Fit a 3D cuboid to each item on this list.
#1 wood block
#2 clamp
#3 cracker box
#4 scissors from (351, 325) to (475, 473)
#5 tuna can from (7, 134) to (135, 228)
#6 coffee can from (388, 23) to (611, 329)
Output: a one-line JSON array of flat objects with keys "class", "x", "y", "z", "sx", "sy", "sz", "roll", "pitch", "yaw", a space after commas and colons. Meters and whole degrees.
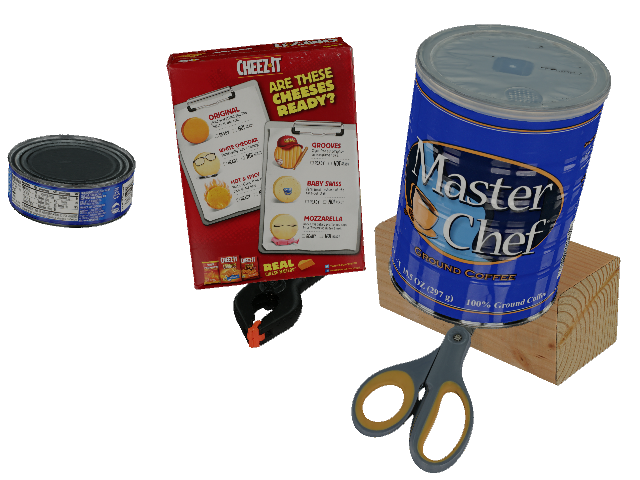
[{"class": "wood block", "x": 0.155, "y": 0.038, "z": 0.966, "sx": 0.090, "sy": 0.090, "sz": 0.206, "roll": -27, "pitch": 34, "yaw": -35}, {"class": "clamp", "x": -0.045, "y": 0.059, "z": 1.247, "sx": 0.120, "sy": 0.039, "sz": 0.171, "roll": -3, "pitch": 39, "yaw": 9}, {"class": "cracker box", "x": -0.048, "y": -0.071, "z": 0.987, "sx": 0.164, "sy": 0.214, "sz": 0.072, "roll": -6, "pitch": 20, "yaw": -5}, {"class": "scissors", "x": 0.081, "y": 0.079, "z": 0.794, "sx": 0.096, "sy": 0.201, "sz": 0.016, "roll": 6, "pitch": -39, "yaw": 11}, {"class": "tuna can", "x": -0.172, "y": -0.041, "z": 0.738, "sx": 0.086, "sy": 0.034, "sz": 0.086, "roll": 7, "pitch": 26, "yaw": -4}, {"class": "coffee can", "x": 0.096, "y": -0.036, "z": 0.601, "sx": 0.103, "sy": 0.140, "sz": 0.103, "roll": 3, "pitch": 35, "yaw": -2}]
